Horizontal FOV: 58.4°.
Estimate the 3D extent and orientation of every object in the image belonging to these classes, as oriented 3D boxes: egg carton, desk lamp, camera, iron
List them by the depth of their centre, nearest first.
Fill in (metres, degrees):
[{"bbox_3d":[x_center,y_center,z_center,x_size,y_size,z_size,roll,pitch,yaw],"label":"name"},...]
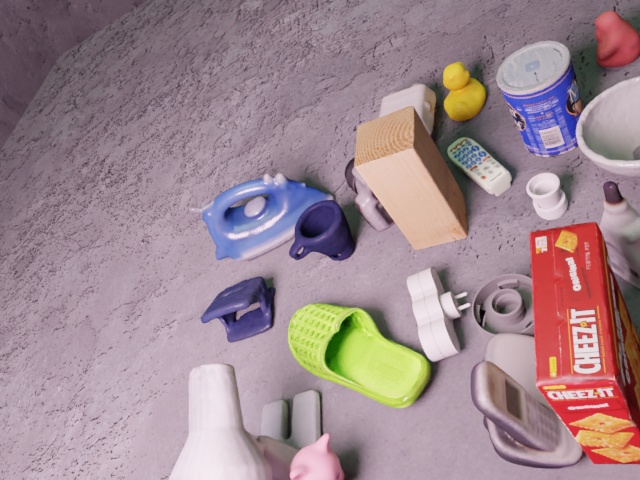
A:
[{"bbox_3d":[-0.095,0.262,0.734,0.117,0.214,0.203,-23,44,21],"label":"desk lamp"},{"bbox_3d":[0.105,-0.112,0.990,0.143,0.101,0.136,-41,40,2],"label":"camera"},{"bbox_3d":[0.163,-0.222,1.065,0.107,0.070,0.150,-13,48,30],"label":"egg carton"},{"bbox_3d":[-0.116,-0.065,1.094,0.258,0.142,0.118,-26,43,18],"label":"iron"}]

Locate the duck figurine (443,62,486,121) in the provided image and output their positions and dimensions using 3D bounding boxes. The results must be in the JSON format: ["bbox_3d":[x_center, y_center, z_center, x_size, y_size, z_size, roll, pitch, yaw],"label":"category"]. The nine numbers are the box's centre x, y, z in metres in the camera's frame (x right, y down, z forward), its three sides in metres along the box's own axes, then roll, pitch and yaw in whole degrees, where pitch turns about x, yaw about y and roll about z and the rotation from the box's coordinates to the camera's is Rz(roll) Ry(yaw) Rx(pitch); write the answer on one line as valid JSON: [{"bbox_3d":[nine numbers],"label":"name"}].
[{"bbox_3d":[0.250,-0.273,1.027,0.077,0.086,0.104,-11,49,32],"label":"duck figurine"}]

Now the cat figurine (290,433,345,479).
[{"bbox_3d":[-0.015,0.305,0.708,0.128,0.118,0.067,-40,40,3],"label":"cat figurine"}]

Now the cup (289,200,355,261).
[{"bbox_3d":[0.009,0.003,0.970,0.118,0.095,0.091,-48,40,-7],"label":"cup"}]

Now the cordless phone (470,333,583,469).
[{"bbox_3d":[0.208,0.151,0.611,0.094,0.186,0.147,-18,46,26],"label":"cordless phone"}]

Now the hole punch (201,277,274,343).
[{"bbox_3d":[-0.145,0.112,1.001,0.108,0.091,0.101,-22,44,22],"label":"hole punch"}]

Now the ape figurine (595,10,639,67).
[{"bbox_3d":[0.458,-0.320,0.897,0.078,0.092,0.075,-49,41,-7],"label":"ape figurine"}]

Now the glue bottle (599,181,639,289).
[{"bbox_3d":[0.346,-0.009,0.650,0.037,0.174,0.078,-40,40,3],"label":"glue bottle"}]

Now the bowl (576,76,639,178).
[{"bbox_3d":[0.439,-0.141,0.769,0.167,0.075,0.167,-21,44,23],"label":"bowl"}]
